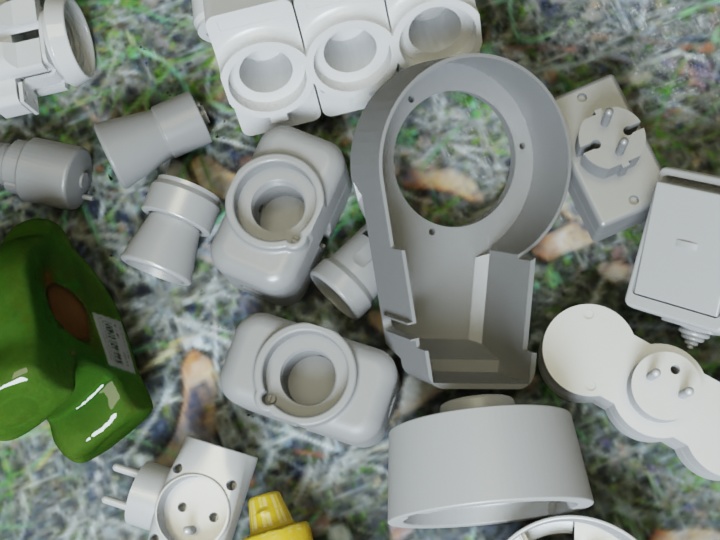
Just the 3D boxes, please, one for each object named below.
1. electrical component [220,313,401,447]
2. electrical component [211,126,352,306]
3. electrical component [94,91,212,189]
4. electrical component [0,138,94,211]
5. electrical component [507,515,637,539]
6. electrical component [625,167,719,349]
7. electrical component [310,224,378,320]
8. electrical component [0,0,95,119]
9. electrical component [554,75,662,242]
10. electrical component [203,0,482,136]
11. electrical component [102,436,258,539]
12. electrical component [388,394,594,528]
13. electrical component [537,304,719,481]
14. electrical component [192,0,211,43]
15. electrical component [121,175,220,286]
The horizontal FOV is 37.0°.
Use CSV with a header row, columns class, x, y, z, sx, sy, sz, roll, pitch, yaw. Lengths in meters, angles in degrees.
class,x,y,z,sx,sy,sz,roll,pitch,yaw
electrical component,-0.028,0.063,0.612,0.095,0.059,0.053,17,79,8
electrical component,-0.046,-0.033,0.635,0.054,0.059,0.095,22,80,9
electrical component,-0.125,-0.083,0.664,0.065,0.044,0.044,-25,76,-6
electrical component,-0.203,-0.062,0.665,0.078,0.040,0.040,12,78,7
electrical component,0.112,0.180,0.571,0.099,0.064,0.099,-1,77,5
electrical component,0.189,-0.003,0.589,0.062,0.061,0.096,19,98,43
electrical component,0.000,0.000,0.635,0.040,0.040,0.046,42,78,12
electrical component,-0.203,-0.139,0.674,0.057,0.058,0.078,-11,77,5
electrical component,0.143,-0.070,0.620,0.047,0.075,0.083,-23,76,-1
electrical component,-0.009,-0.142,0.633,0.150,0.089,0.061,-13,49,2
electrical component,-0.107,0.132,0.610,0.079,0.044,0.077,16,79,8
electrical component,0.066,0.100,0.574,0.108,0.108,0.060,-6,71,3
electrical component,0.164,0.066,0.588,0.138,0.073,0.052,30,81,11
electrical component,-0.085,-0.176,0.679,0.045,0.045,0.055,-8,77,3
electrical component,-0.113,-0.024,0.646,0.045,0.045,0.055,19,79,9
